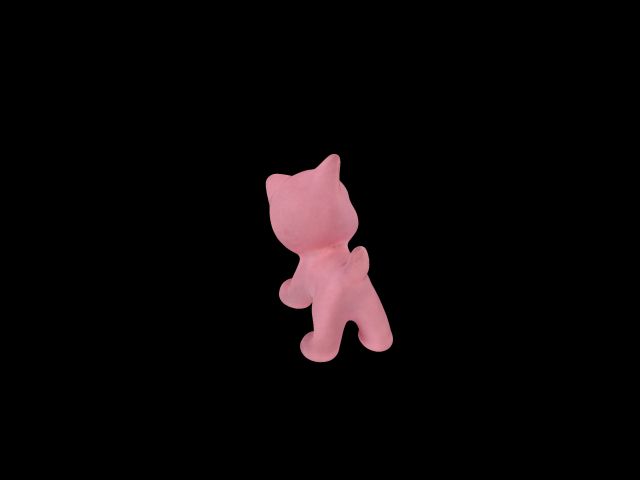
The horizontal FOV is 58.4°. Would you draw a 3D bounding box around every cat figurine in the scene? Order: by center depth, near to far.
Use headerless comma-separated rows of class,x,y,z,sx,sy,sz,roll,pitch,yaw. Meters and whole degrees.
cat figurine,0.004,0.001,0.400,0.067,0.118,0.127,-11,32,-18
